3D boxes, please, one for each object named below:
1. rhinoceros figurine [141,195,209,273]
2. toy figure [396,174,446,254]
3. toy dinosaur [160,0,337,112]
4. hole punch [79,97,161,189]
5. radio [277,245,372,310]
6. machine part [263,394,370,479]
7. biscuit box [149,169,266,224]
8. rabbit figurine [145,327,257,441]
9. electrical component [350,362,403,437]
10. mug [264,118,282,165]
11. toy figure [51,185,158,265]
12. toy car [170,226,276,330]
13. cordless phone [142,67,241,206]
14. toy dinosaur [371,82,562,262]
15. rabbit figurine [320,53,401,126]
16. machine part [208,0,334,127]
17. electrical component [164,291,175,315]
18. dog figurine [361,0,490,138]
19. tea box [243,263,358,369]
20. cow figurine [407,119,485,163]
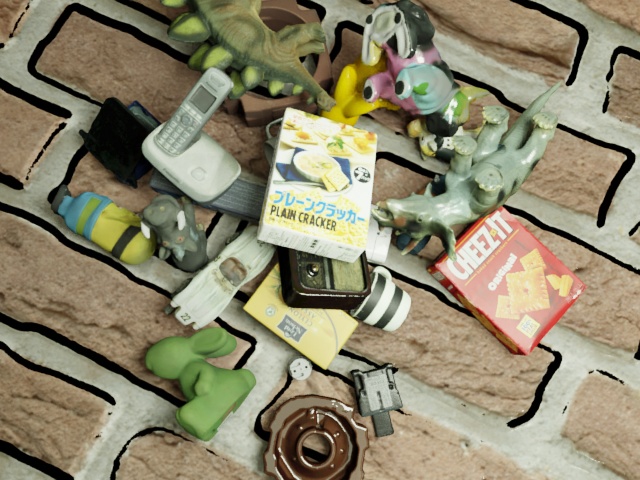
[{"bbox_3d":[-0.232,-0.009,0.856,0.073,0.190,0.112,-10,63,-1],"label":"rhinoceros figurine"},{"bbox_3d":[0.186,-0.050,0.946,0.058,0.064,0.154,21,74,35],"label":"toy figure"},{"bbox_3d":[-0.149,-0.362,0.872,0.198,0.105,0.471,-41,81,-5],"label":"toy dinosaur"},{"bbox_3d":[-0.330,-0.174,0.935,0.142,0.092,0.115,42,111,1],"label":"hole punch"},{"bbox_3d":[-0.002,-0.003,0.881,0.131,0.073,0.229,1,63,-18],"label":"radio"},{"bbox_3d":[-0.007,0.337,0.876,0.179,0.056,0.179,0,80,-2],"label":"machine part"},{"bbox_3d":[-0.189,-0.087,0.931,0.203,0.059,0.062,18,81,-1],"label":"biscuit box"},{"bbox_3d":[-0.198,0.209,0.856,0.170,0.121,0.159,38,76,12],"label":"rabbit figurine"},{"bbox_3d":[0.096,0.269,0.897,0.075,0.047,0.119,-8,80,-4],"label":"electrical component"},{"bbox_3d":[-0.040,-0.167,0.947,0.107,0.081,0.109,-28,81,-18],"label":"mug"},{"bbox_3d":[-0.359,-0.024,0.903,0.180,0.082,0.089,23,99,-6],"label":"toy figure"},{"bbox_3d":[-0.158,0.060,0.887,0.202,0.056,0.073,-47,116,-21],"label":"toy car"},{"bbox_3d":[-0.171,-0.160,0.838,0.146,0.089,0.184,41,104,3],"label":"cordless phone"},{"bbox_3d":[0.271,-0.103,0.878,0.405,0.192,0.131,-33,64,-27],"label":"toy dinosaur"},{"bbox_3d":[0.072,-0.248,0.939,0.173,0.162,0.122,-40,97,9],"label":"rabbit figurine"},{"bbox_3d":[-0.087,-0.314,0.961,0.201,0.087,0.201,-13,83,-5],"label":"machine part"},{"bbox_3d":[-0.218,0.104,0.918,0.094,0.021,0.063,-41,86,-9],"label":"electrical component"},{"bbox_3d":[0.175,-0.265,0.856,0.219,0.109,0.191,-1,92,-39],"label":"dog figurine"},{"bbox_3d":[-0.033,0.127,0.902,0.170,0.068,0.098,35,80,2],"label":"tea box"},{"bbox_3d":[0.239,-0.169,0.965,0.167,0.068,0.098,2,85,-3],"label":"cow figurine"}]
